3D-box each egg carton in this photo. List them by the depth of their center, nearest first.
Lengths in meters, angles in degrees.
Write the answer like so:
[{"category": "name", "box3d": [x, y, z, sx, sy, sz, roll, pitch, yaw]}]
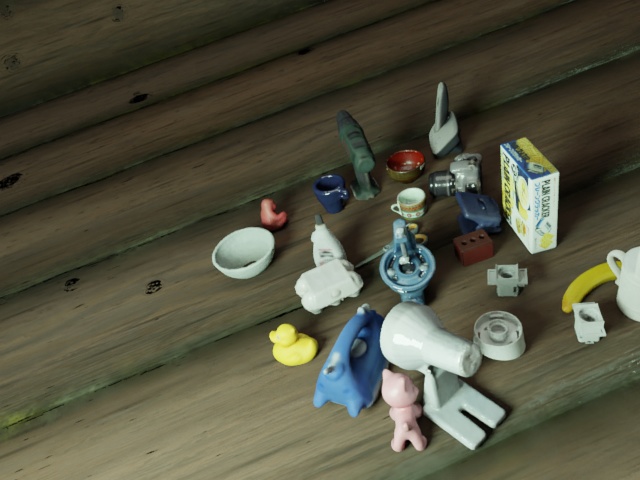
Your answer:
[{"category": "egg carton", "box3d": [0.021, 0.108, 1.340, 0.150, 0.069, 0.107, -25, 40, -9]}]

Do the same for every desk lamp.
[{"category": "desk lamp", "box3d": [0.218, 0.227, 1.015, 0.118, 0.214, 0.202, -38, 44, -23]}]

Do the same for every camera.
[{"category": "camera", "box3d": [0.359, -0.169, 1.515, 0.136, 0.101, 0.143, -2, 42, 18]}]

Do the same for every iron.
[{"category": "iron", "box3d": [0.071, 0.212, 1.142, 0.118, 0.142, 0.259, 7, 45, 27]}]

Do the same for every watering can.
[{"category": "watering can", "box3d": [0.630, 0.058, 1.076, 0.172, 0.194, 0.101, 11, 47, 30]}]

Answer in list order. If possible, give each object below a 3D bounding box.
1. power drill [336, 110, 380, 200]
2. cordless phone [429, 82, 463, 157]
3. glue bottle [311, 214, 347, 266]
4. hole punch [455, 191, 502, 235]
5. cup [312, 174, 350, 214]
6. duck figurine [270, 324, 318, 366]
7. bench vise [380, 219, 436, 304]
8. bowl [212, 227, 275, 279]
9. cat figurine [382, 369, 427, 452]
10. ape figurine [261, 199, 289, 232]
[{"category": "power drill", "box3d": [0.104, -0.227, 1.590, 0.075, 0.209, 0.229, -20, 39, -2]}, {"category": "cordless phone", "box3d": [0.357, -0.349, 1.658, 0.094, 0.185, 0.147, -11, 40, 8]}, {"category": "glue bottle", "box3d": [0.013, 0.005, 1.381, 0.078, 0.173, 0.037, -5, 41, 15]}, {"category": "hole punch", "box3d": [0.387, -0.072, 1.398, 0.101, 0.091, 0.108, -13, 40, 6]}, {"category": "cup", "box3d": [0.043, -0.117, 1.574, 0.117, 0.095, 0.092, 23, 54, 39]}, {"category": "duck figurine", "box3d": [-0.059, 0.217, 1.229, 0.104, 0.086, 0.077, -1, 42, 19]}, {"category": "bench vise", "box3d": [0.176, 0.023, 1.263, 0.121, 0.220, 0.207, -21, 39, -4]}, {"category": "bowl", "box3d": [-0.188, 0.046, 1.484, 0.167, 0.075, 0.167, -10, 40, 9]}, {"category": "cat figurine", "box3d": [0.148, 0.298, 1.033, 0.067, 0.118, 0.127, -11, 40, 8]}, {"category": "ape figurine", "box3d": [-0.135, -0.076, 1.593, 0.076, 0.092, 0.077, -38, 44, -23]}]
